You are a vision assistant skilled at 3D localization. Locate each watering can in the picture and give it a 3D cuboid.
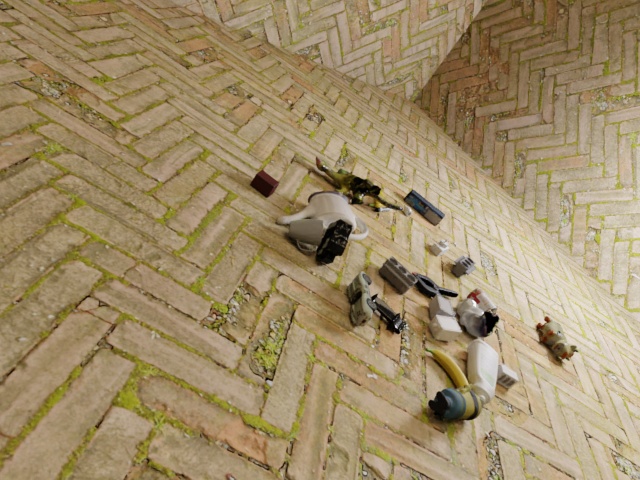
[{"bbox_3d":[0.005,-0.089,1.778,0.347,0.102,0.229,12,34,-22],"label":"watering can"}]

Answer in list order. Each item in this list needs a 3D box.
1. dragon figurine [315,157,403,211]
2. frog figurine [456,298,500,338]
[{"bbox_3d":[0.152,-0.243,2.180,0.407,0.120,0.248,23,23,-26],"label":"dragon figurine"},{"bbox_3d":[0.544,0.277,1.842,0.138,0.122,0.160,-2,9,-39],"label":"frog figurine"}]
